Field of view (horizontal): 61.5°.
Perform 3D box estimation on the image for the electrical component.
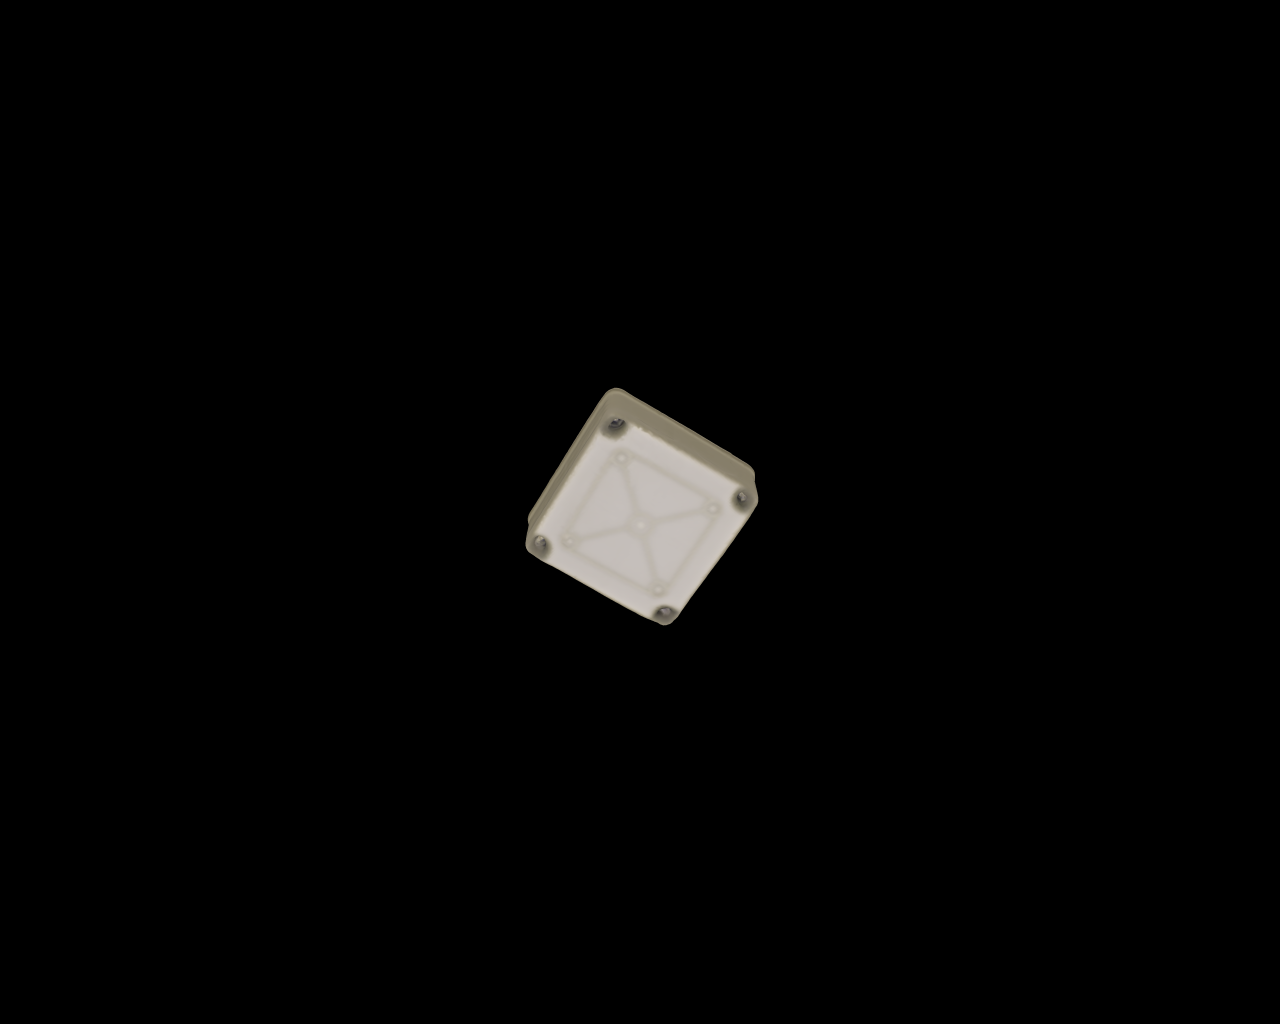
[{"bbox_3d":[0.001,-0.003,0.650,0.109,0.108,0.056,30,20,-12],"label":"electrical component"}]
